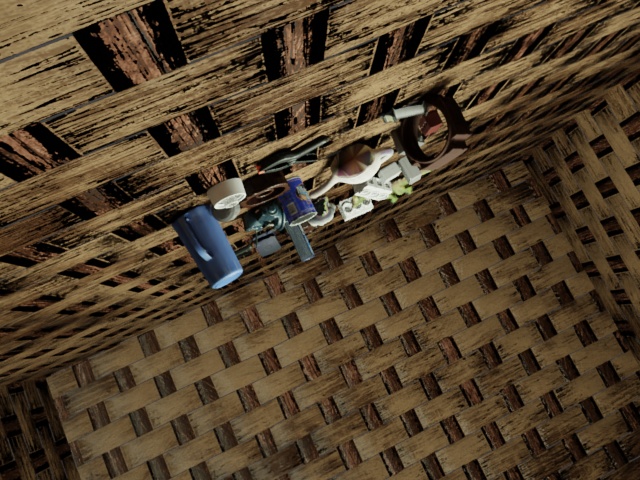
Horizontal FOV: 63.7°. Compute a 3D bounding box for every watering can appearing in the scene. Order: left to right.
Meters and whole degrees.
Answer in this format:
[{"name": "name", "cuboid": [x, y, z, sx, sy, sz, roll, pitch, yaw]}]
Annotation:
[{"name": "watering can", "cuboid": [0.092, -0.234, 1.773, 0.346, 0.105, 0.224, -27, 171, 12]}]

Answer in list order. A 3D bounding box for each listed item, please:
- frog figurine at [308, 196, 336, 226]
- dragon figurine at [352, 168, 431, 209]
[{"name": "frog figurine", "cuboid": [0.007, -0.114, 2.262, 0.138, 0.124, 0.157, -44, 160, -5]}, {"name": "dragon figurine", "cuboid": [0.313, -0.256, 2.373, 0.405, 0.124, 0.243, -32, 161, 32]}]
